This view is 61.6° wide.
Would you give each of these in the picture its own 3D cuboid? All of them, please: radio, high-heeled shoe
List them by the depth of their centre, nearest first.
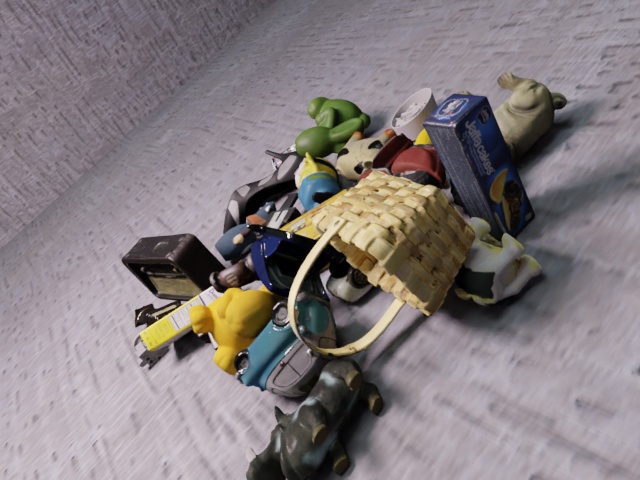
[{"bbox_3d":[-0.299,0.057,1.100,0.230,0.131,0.073,-4,43,43],"label":"radio"},{"bbox_3d":[-0.106,-0.093,1.192,0.145,0.086,0.248,27,89,20],"label":"high-heeled shoe"}]

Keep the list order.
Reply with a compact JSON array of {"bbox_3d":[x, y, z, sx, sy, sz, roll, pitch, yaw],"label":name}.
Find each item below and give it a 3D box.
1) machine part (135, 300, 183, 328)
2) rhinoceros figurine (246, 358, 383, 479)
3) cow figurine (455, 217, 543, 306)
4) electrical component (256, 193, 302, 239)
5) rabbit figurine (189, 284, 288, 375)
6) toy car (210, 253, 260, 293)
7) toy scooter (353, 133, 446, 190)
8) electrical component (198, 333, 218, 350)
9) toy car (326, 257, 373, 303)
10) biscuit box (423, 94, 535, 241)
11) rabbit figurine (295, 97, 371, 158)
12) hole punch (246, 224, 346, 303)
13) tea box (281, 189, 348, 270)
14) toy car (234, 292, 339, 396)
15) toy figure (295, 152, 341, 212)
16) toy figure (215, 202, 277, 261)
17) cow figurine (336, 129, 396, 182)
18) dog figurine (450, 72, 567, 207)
[{"bbox_3d":[-0.328,0.150,1.082,0.139,0.039,0.084,-10,15,46],"label":"machine part"},{"bbox_3d":[-0.012,0.221,0.644,0.190,0.073,0.112,-49,34,-17],"label":"rhinoceros figurine"},{"bbox_3d":[0.194,0.024,0.700,0.098,0.068,0.167,-49,29,1],"label":"cow figurine"},{"bbox_3d":[-0.068,-0.035,1.063,0.075,0.047,0.119,-10,40,38],"label":"electrical component"},{"bbox_3d":[-0.102,0.120,0.805,0.162,0.122,0.173,-22,-11,-20],"label":"rabbit figurine"},{"bbox_3d":[-0.121,0.050,0.951,0.089,0.053,0.202,-30,-1,12],"label":"toy car"},{"bbox_3d":[0.136,-0.117,0.843,0.184,0.075,0.135,1,49,55],"label":"toy scooter"},{"bbox_3d":[-0.160,0.148,0.926,0.102,0.045,0.078,-39,59,4],"label":"electrical component"},{"bbox_3d":[0.087,0.012,0.835,0.202,0.056,0.074,-47,25,-15],"label":"toy car"},{"bbox_3d":[0.209,-0.090,0.696,0.059,0.202,0.063,-43,32,-11],"label":"biscuit box"},{"bbox_3d":[0.025,-0.216,1.144,0.159,0.121,0.170,16,42,29],"label":"rabbit figurine"},{"bbox_3d":[-0.038,0.034,0.794,0.116,0.142,0.092,20,95,58],"label":"hole punch"},{"bbox_3d":[-0.002,-0.003,0.932,0.170,0.068,0.098,-29,32,13],"label":"tea box"},{"bbox_3d":[-0.034,0.156,0.730,0.161,0.109,0.103,-49,56,2],"label":"toy car"},{"bbox_3d":[0.001,-0.099,1.041,0.082,0.089,0.180,-56,25,20],"label":"toy figure"},{"bbox_3d":[-0.147,-0.019,1.117,0.154,0.057,0.064,-39,36,-10],"label":"toy figure"},{"bbox_3d":[0.099,-0.140,0.993,0.127,0.085,0.195,-49,30,-16],"label":"cow figurine"},{"bbox_3d":[0.283,-0.138,0.807,0.172,0.121,0.190,-18,50,36],"label":"dog figurine"}]
